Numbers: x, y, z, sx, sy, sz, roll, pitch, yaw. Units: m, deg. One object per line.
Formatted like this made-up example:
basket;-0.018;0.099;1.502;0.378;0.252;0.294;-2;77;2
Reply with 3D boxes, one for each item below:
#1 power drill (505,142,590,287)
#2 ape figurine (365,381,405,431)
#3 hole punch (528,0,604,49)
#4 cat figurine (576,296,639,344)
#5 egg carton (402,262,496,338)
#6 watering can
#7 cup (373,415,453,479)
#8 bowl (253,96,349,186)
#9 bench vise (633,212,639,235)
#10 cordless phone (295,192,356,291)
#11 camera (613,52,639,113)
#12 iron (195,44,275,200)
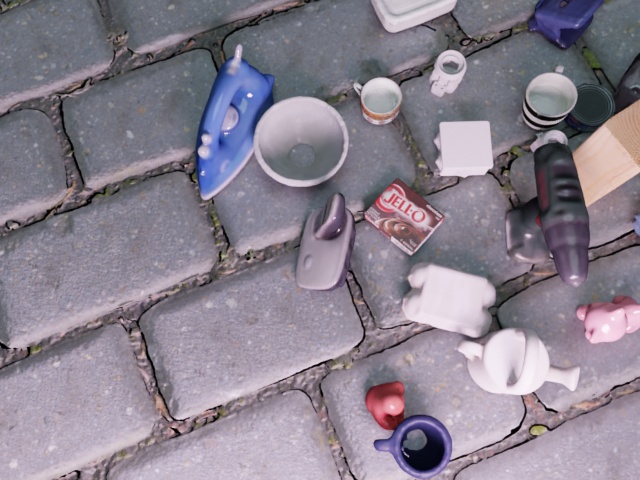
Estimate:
power drill;0.363;-0.026;0.912;0.075;0.208;0.230;0;77;1
ape figurine;0.111;0.261;0.911;0.076;0.092;0.078;32;80;8
hole punch;0.458;-0.430;1.063;0.101;0.091;0.109;39;81;9
cat figurine;0.474;0.126;0.922;0.128;0.118;0.067;-17;77;-3
egg carton;0.216;0.098;0.958;0.150;0.069;0.107;14;78;4
watering can;0.302;0.184;0.872;0.173;0.194;0.101;-5;77;0
cup;0.140;0.318;0.896;0.117;0.095;0.092;0;77;1
bowl;-0.032;-0.165;1.020;0.167;0.075;0.167;0;77;1
bench vise;0.638;-0.074;0.912;0.207;0.220;0.121;-31;78;-6
cordless phone;0.008;0.003;0.924;0.094;0.185;0.148;8;77;3
camera;0.620;-0.280;1.021;0.136;0.101;0.143;34;80;8
iron;-0.168;-0.206;0.997;0.118;0.141;0.258;17;78;5
